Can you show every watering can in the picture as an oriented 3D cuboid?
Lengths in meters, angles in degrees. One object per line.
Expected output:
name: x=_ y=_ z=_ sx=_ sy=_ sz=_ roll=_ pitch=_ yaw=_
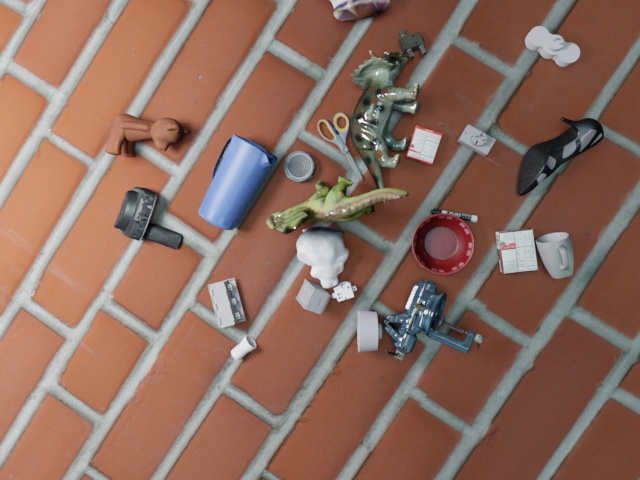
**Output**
watering can: x=0.138 y=-0.707 z=1.360 sx=0.347 sy=0.104 sz=0.224 roll=-10 pitch=90 yaw=7

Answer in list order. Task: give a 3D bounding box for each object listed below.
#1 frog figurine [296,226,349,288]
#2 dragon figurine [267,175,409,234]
frog figurine: x=0.006 y=0.046 z=1.362 sx=0.137 sy=0.121 sz=0.161 roll=2 pitch=79 yaw=-12
dragon figurine: x=0.004 y=-0.064 z=1.277 sx=0.246 sy=0.409 sz=0.121 roll=-32 pitch=106 yaw=-31
